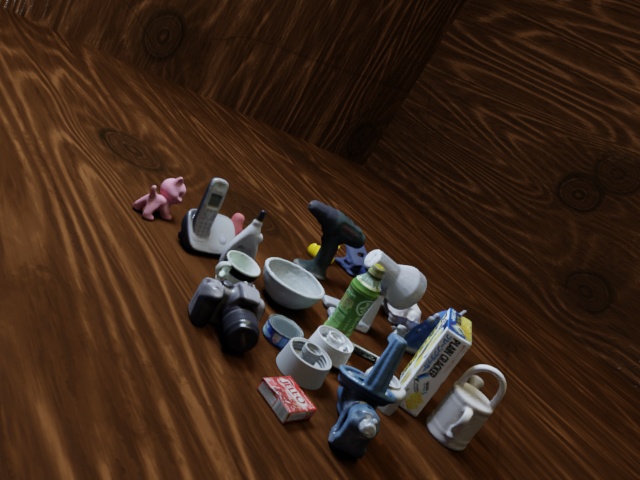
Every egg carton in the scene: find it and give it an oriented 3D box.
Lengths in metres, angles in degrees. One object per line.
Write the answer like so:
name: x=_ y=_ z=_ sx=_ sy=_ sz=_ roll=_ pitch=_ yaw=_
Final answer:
egg carton: x=0.244 y=0.207 z=1.740 sx=0.107 sy=0.069 sz=0.150 roll=27 pitch=17 yaw=-18

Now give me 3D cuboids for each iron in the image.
iron: x=0.330 y=0.255 z=1.629 sx=0.118 sy=0.141 sz=0.259 roll=43 pitch=19 yaw=32

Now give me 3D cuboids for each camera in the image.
camera: x=-0.168 y=0.143 z=1.112 sx=0.144 sy=0.100 sz=0.136 roll=24 pitch=18 yaw=-26

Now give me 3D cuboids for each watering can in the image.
watering can: x=0.324 y=0.350 z=1.247 sx=0.101 sy=0.194 sz=0.173 roll=29 pitch=16 yaw=-11

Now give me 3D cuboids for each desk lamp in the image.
desk lamp: x=0.149 y=0.137 z=1.512 sx=0.204 sy=0.213 sz=0.117 roll=24 pitch=18 yaw=-27

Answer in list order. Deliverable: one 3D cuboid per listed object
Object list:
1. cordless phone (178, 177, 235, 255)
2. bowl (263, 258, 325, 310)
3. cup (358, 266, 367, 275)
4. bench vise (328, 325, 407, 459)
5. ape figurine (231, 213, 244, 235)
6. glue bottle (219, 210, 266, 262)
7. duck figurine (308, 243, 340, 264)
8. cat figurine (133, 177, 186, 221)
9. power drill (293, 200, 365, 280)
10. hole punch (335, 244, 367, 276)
cordless phone: x=-0.248 y=-0.057 z=1.396 sx=0.148 sy=0.185 sz=0.094 roll=11 pitch=26 yaw=-51
bowl: x=-0.076 y=0.119 z=1.398 sx=0.168 sy=0.074 sz=0.167 roll=30 pitch=16 yaw=-9
cup: x=0.132 y=0.139 z=1.686 sx=0.091 sy=0.095 sz=0.118 roll=41 pitch=18 yaw=28
bench vise: x=0.106 y=0.270 z=1.031 sx=0.122 sy=0.219 sz=0.207 roll=25 pitch=18 yaw=-24
ape figurine: x=-0.228 y=-0.029 z=1.519 sx=0.078 sy=0.092 sz=0.076 roll=33 pitch=16 yaw=1
glue bottle: x=-0.174 y=0.002 z=1.383 sx=0.078 sy=0.173 sz=0.037 roll=26 pitch=17 yaw=-20
duck figurine: x=0.018 y=0.024 z=1.829 sx=0.105 sy=0.086 sz=0.077 roll=19 pitch=21 yaw=-38
cat figurine: x=-0.386 y=-0.113 z=1.428 sx=0.067 sy=0.117 sz=0.128 roll=37 pitch=17 yaw=18
power drill: x=0.015 y=0.006 z=1.655 sx=0.230 sy=0.208 sz=0.075 roll=20 pitch=20 yaw=-37
hole punch: x=0.122 y=0.062 z=1.900 sx=0.100 sy=0.091 sz=0.109 roll=42 pitch=19 yaw=32
